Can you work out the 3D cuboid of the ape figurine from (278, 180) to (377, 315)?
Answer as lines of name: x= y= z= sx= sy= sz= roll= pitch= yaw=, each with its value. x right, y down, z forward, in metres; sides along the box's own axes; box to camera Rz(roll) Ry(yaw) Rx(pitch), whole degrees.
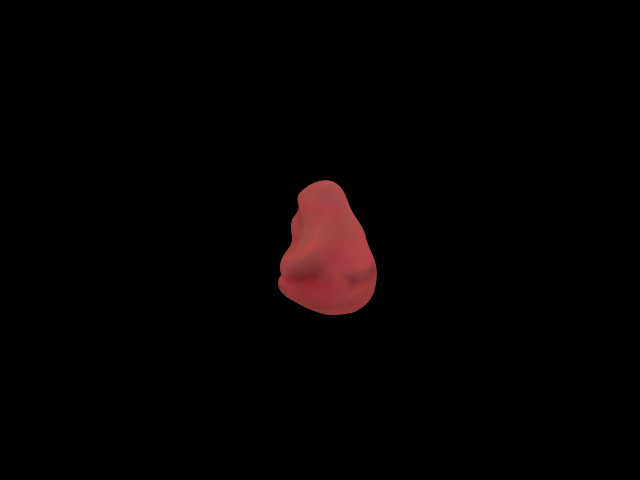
ape figurine: x=0.004 y=0.001 z=0.400 sx=0.078 sy=0.092 sz=0.075 roll=-21 pitch=33 yaw=-35
